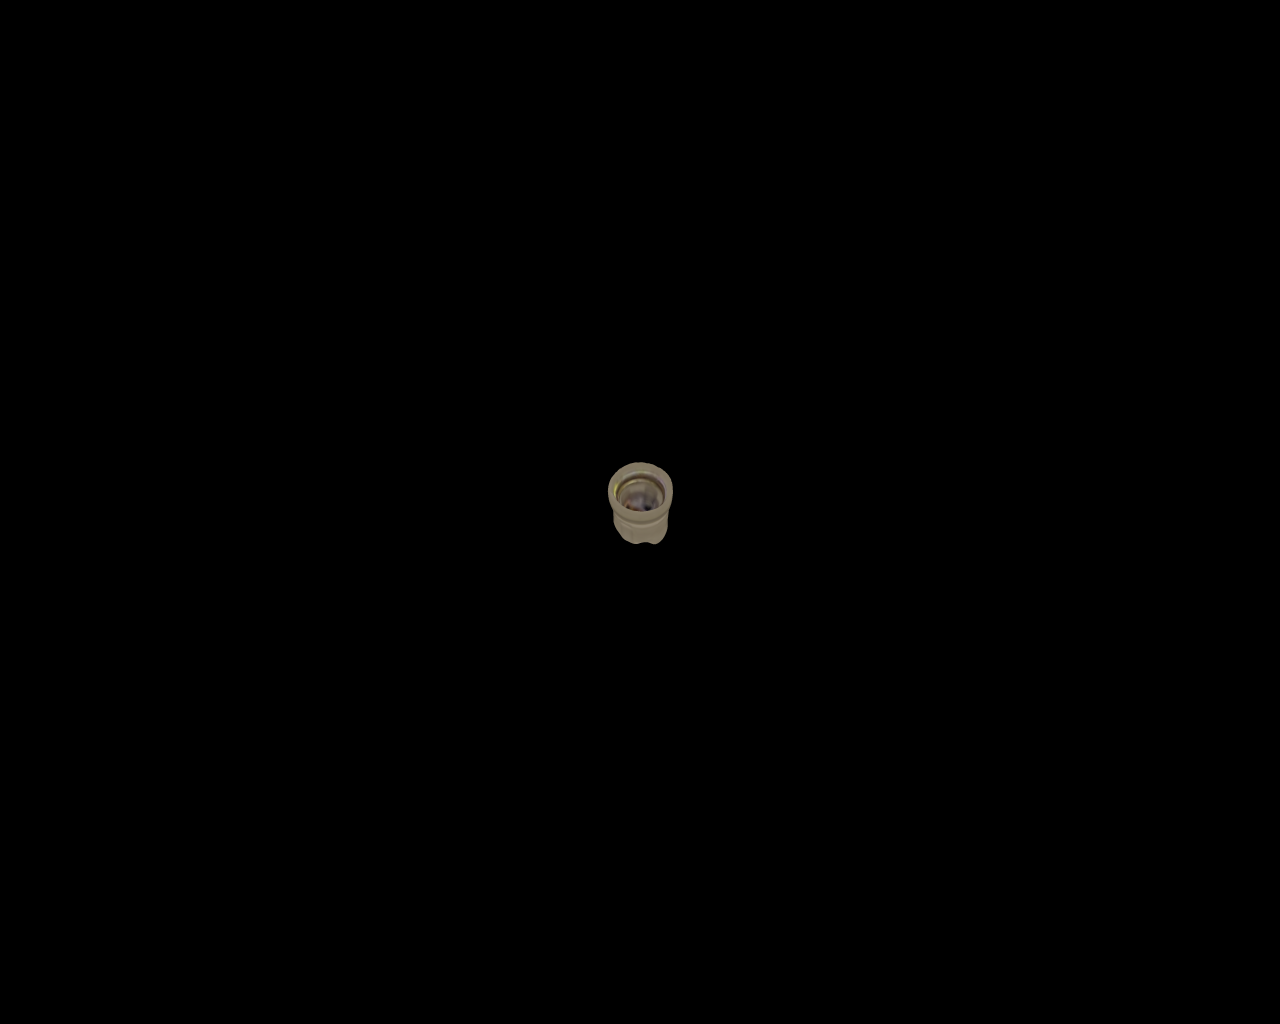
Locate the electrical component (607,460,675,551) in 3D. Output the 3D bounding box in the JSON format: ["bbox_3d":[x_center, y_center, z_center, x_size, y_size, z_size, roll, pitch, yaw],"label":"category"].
[{"bbox_3d":[0.001,-0.003,0.650,0.040,0.040,0.046,0,-34,0],"label":"electrical component"}]
